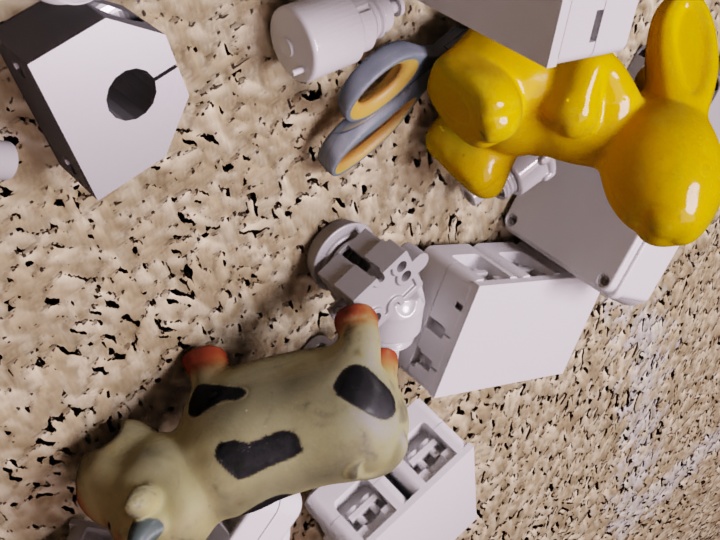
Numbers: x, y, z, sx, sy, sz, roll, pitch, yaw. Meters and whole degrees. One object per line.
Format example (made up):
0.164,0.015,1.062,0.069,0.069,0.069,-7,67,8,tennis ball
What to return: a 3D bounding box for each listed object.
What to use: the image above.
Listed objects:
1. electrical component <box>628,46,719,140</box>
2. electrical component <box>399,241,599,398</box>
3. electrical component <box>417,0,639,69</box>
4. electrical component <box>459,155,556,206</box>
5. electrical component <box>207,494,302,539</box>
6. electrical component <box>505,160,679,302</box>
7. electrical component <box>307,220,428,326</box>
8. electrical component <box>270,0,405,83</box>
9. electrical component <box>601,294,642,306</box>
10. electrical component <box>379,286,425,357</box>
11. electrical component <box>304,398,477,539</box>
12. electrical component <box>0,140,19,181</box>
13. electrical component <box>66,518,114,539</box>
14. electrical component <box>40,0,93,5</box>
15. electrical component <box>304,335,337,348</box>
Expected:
0.224,-0.098,0.792,0.057,0.078,0.113,9,112,-46,electrical component
0.097,0.030,0.777,0.150,0.062,0.089,-4,122,-44,electrical component
0.067,-0.169,0.513,0.062,0.150,0.089,-18,131,-35,electrical component
0.095,-0.067,0.713,0.062,0.048,0.048,-36,140,-9,electrical component
-0.086,0.171,0.709,0.095,0.054,0.059,-56,142,5,electrical component
0.173,-0.050,0.751,0.056,0.109,0.108,10,112,-46,electrical component
0.000,0.000,0.658,0.066,0.055,0.048,-43,142,-11,electrical component
-0.010,-0.126,0.559,0.078,0.040,0.040,-28,136,-28,electrical component
0.217,-0.014,0.879,0.077,0.044,0.079,19,105,-51,electrical component
0.020,0.035,0.717,0.043,0.043,0.062,-23,135,-32,electrical component
0.026,0.174,0.792,0.105,0.060,0.186,-41,155,-14,electrical component
-0.174,-0.048,0.451,0.062,0.048,0.048,-1,120,-53,electrical component
-0.135,0.250,0.669,0.060,0.105,0.186,-75,173,-55,electrical component
-0.118,-0.126,0.430,0.048,0.062,0.048,-27,136,-29,electrical component
-0.013,0.083,0.710,0.078,0.058,0.057,-49,140,1,electrical component
